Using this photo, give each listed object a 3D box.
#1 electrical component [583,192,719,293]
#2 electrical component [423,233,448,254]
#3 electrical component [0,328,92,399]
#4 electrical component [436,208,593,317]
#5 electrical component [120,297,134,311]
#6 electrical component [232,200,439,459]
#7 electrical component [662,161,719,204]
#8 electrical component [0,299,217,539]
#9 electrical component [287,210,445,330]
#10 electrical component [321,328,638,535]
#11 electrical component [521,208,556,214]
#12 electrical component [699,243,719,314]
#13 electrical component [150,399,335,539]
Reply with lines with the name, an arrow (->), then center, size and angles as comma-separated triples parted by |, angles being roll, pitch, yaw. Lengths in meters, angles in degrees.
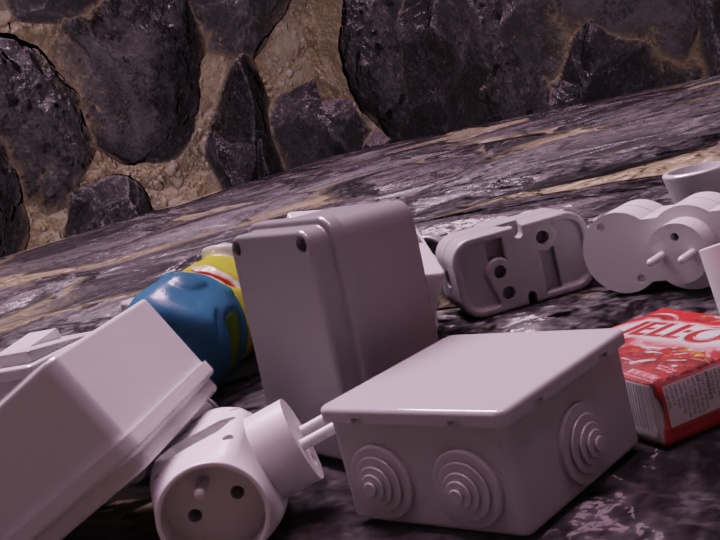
electrical component -> 0.195, -0.014, 0.636 | 0.138, 0.052, 0.074 | -6, 12, 40
electrical component -> 0.063, -0.011, 0.878 | 0.040, 0.040, 0.046 | -10, 4, 26
electrical component -> -0.209, 0.076, 0.691 | 0.062, 0.061, 0.096 | -10, 10, 24
electrical component -> 0.104, -0.007, 0.734 | 0.095, 0.053, 0.059 | -16, 9, -8
electrical component -> -0.170, 0.049, 0.852 | 0.076, 0.047, 0.083 | -21, 11, -30
electrical component -> -0.010, 0.028, 0.509 | 0.057, 0.113, 0.078 | -17, 9, -34
electrical component -> 0.238, -0.044, 0.746 | 0.045, 0.055, 0.045 | -14, 9, 2
electrical component -> -0.128, 0.075, 0.459 | 0.109, 0.056, 0.108 | -41, 3, 14
electrical component -> 0.000, 0.000, 0.706 | 0.100, 0.048, 0.099 | -5, 37, -19
electrical component -> 0.049, 0.061, 0.417 | 0.100, 0.048, 0.100 | -6, 12, 43
electrical component -> 0.133, -0.025, 0.835 | 0.043, 0.043, 0.062 | -20, 10, -33
electrical component -> 0.216, -0.006, 0.514 | 0.099, 0.064, 0.099 | -14, 9, 2
electrical component -> -0.041, 0.078, 0.439 | 0.079, 0.043, 0.077 | -29, 9, 1
